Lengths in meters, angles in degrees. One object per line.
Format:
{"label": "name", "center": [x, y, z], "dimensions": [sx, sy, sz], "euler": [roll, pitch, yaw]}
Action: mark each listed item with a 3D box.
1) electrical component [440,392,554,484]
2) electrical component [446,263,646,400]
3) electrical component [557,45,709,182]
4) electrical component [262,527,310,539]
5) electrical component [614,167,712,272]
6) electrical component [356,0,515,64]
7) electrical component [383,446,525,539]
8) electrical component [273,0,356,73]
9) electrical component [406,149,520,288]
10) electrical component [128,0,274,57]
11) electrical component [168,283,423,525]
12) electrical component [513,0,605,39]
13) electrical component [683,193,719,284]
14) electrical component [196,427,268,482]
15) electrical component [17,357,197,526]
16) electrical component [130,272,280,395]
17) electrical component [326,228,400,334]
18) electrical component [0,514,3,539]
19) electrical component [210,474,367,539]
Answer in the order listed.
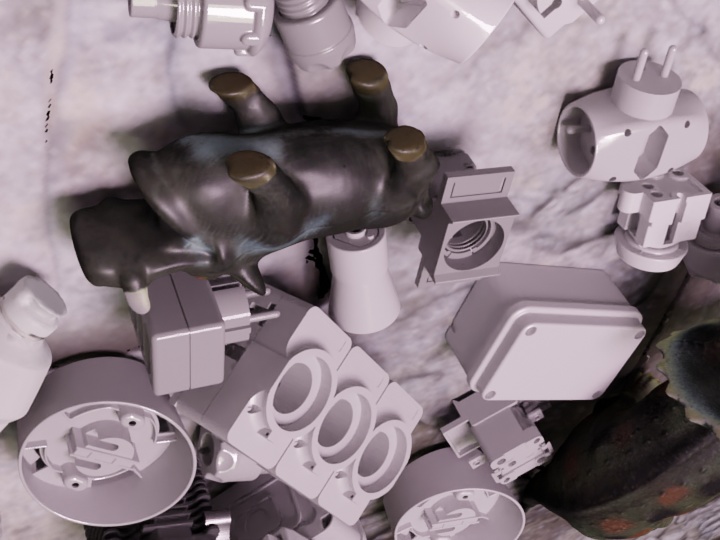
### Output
{"label": "electrical component", "center": [0.106, 0.118, 0.789], "dimensions": [0.081, 0.063, 0.042], "euler": [-30, 139, 2]}
{"label": "electrical component", "center": [0.126, 0.044, 0.731], "dimensions": [0.113, 0.057, 0.078], "euler": [4, 130, -30]}
{"label": "electrical component", "center": [0.162, -0.094, 0.623], "dimensions": [0.077, 0.043, 0.079], "euler": [-10, 135, -19]}
{"label": "electrical component", "center": [-0.060, 0.222, 0.692], "dimensions": [0.096, 0.061, 0.061], "euler": [-42, 124, 12]}
{"label": "electrical component", "center": [0.193, -0.033, 0.700], "dimensions": [0.066, 0.048, 0.055], "euler": [-9, 128, -20]}
{"label": "electrical component", "center": [0.023, -0.130, 0.504], "dimensions": [0.077, 0.043, 0.079], "euler": [37, 156, -10]}
{"label": "electrical component", "center": [0.070, 0.186, 0.836], "dimensions": [0.099, 0.064, 0.099], "euler": [-15, 137, -14]}
{"label": "electrical component", "center": [-0.025, -0.124, 0.502], "dimensions": [0.035, 0.035, 0.061], "euler": [-27, 136, -1]}
{"label": "electrical component", "center": [0.053, -0.032, 0.613], "dimensions": [0.042, 0.063, 0.081], "euler": [-8, 135, -23]}
{"label": "electrical component", "center": [-0.071, -0.120, 0.477], "dimensions": [0.062, 0.048, 0.048], "euler": [-2, 132, -17]}
{"label": "electrical component", "center": [-0.031, 0.086, 0.660], "dimensions": [0.089, 0.062, 0.150], "euler": [-57, 139, -13]}
{"label": "electrical component", "center": [0.093, -0.143, 0.513], "dimensions": [0.047, 0.076, 0.066], "euler": [-40, 137, 14]}
{"label": "electrical component", "center": [0.244, -0.024, 0.735], "dimensions": [0.043, 0.043, 0.062], "euler": [-20, 137, -8]}
{"label": "electrical component", "center": [-0.073, 0.117, 0.711], "dimensions": [0.062, 0.043, 0.043], "euler": [4, 129, -32]}
{"label": "electrical component", "center": [-0.152, 0.101, 0.637], "dimensions": [0.099, 0.064, 0.099], "euler": [-15, 137, -14]}
{"label": "electrical component", "center": [-0.084, 0.024, 0.595], "dimensions": [0.077, 0.065, 0.047], "euler": [-10, 135, -19]}
{"label": "electrical component", "center": [0.000, 0.000, 0.635], "dimensions": [0.044, 0.044, 0.065], "euler": [-17, 133, -12]}
{"label": "electrical component", "center": [-0.242, 0.159, 0.665], "dimensions": [0.048, 0.048, 0.062], "euler": [13, 118, -36]}
{"label": "electrical component", "center": [-0.059, 0.189, 0.762], "dimensions": [0.113, 0.078, 0.057], "euler": [-34, 135, 7]}
